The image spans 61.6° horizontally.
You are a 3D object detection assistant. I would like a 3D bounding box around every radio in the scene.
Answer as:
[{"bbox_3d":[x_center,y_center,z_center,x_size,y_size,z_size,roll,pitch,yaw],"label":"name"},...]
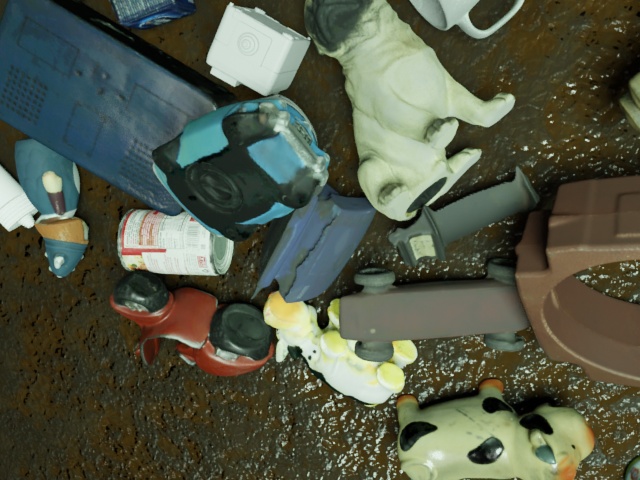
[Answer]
[{"bbox_3d":[-0.203,-0.135,0.529,0.230,0.073,0.131,30,110,-3],"label":"radio"}]

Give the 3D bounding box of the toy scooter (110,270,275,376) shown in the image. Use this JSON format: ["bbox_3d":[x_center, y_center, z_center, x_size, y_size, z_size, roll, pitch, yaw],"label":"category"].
[{"bbox_3d":[-0.148,0.108,0.600,0.184,0.075,0.135,24,134,-11],"label":"toy scooter"}]

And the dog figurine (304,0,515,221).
[{"bbox_3d":[0.050,-0.126,0.489,0.191,0.121,0.172,50,135,20],"label":"dog figurine"}]

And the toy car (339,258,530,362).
[{"bbox_3d":[0.116,0.067,0.529,0.202,0.053,0.089,-3,102,-8],"label":"toy car"}]

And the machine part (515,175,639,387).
[{"bbox_3d":[0.279,0.039,0.441,0.201,0.087,0.201,-3,135,37],"label":"machine part"}]

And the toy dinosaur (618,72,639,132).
[{"bbox_3d":[0.279,-0.246,0.379,0.199,0.105,0.471,-19,94,19],"label":"toy dinosaur"}]

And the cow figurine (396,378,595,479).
[{"bbox_3d":[0.175,0.207,0.550,0.195,0.127,0.085,-14,109,17],"label":"cow figurine"}]

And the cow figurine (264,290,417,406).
[{"bbox_3d":[0.010,0.117,0.580,0.167,0.068,0.098,29,136,1],"label":"cow figurine"}]

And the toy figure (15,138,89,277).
[{"bbox_3d":[-0.286,-0.035,0.583,0.058,0.064,0.154,-9,107,-3],"label":"toy figure"}]

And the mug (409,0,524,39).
[{"bbox_3d":[0.127,-0.228,0.433,0.107,0.081,0.109,-41,94,10],"label":"mug"}]

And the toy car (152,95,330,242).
[{"bbox_3d":[-0.058,-0.074,0.454,0.162,0.103,0.109,-21,121,42],"label":"toy car"}]

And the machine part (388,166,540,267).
[{"bbox_3d":[0.136,-0.017,0.513,0.139,0.039,0.084,-26,146,10],"label":"machine part"}]

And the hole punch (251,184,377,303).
[{"bbox_3d":[-0.001,-0.002,0.520,0.092,0.116,0.142,30,112,-10],"label":"hole punch"}]

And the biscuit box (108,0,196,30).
[{"bbox_3d":[-0.178,-0.295,0.474,0.063,0.059,0.202,-13,106,13],"label":"biscuit box"}]
